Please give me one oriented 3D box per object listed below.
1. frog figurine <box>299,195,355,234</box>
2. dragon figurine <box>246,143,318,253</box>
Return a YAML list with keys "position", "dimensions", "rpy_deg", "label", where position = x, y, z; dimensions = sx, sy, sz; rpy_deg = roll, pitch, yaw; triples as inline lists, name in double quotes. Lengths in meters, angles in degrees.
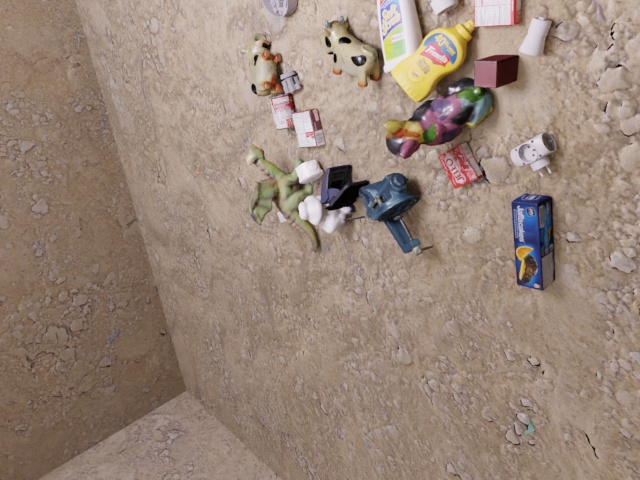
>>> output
- position: [0.005, -0.078, 1.553]
  dimensions: [0.138, 0.161, 0.120]
  rpy_deg: [57, 146, 10]
  label: "frog figurine"
- position: [-0.135, -0.119, 1.650]
  dimensions: [0.121, 0.245, 0.408]
  rpy_deg: [-10, 100, 49]
  label: "dragon figurine"
